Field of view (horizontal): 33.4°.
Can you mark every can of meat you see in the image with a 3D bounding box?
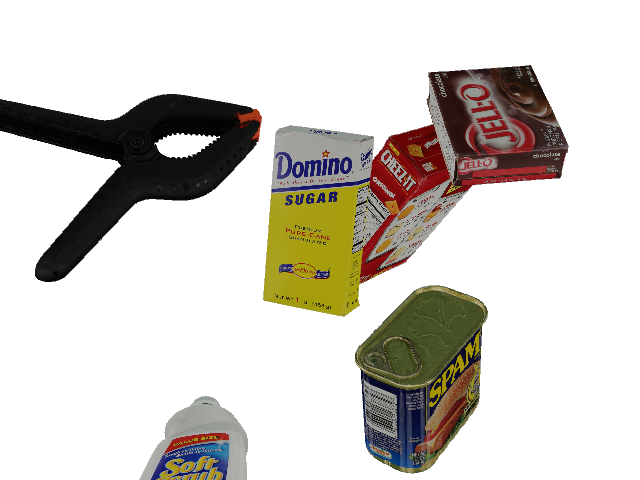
[{"bbox_3d":[0.070,0.094,0.724,0.058,0.084,0.101,19,41,30],"label":"can of meat"}]

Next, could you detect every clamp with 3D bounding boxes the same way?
[{"bbox_3d":[-0.140,-0.054,0.806,0.209,0.164,0.036,-11,-30,-16],"label":"clamp"}]

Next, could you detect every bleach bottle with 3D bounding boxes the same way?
[{"bbox_3d":[-0.113,0.209,0.894,0.102,0.068,0.251,-2,24,-1],"label":"bleach bottle"}]

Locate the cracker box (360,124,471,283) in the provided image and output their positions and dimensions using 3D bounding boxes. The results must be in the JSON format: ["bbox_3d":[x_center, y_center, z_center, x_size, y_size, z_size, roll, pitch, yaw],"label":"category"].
[{"bbox_3d":[0.089,-0.042,1.242,0.163,0.072,0.214,-22,-25,-48],"label":"cracker box"}]

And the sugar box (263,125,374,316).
[{"bbox_3d":[-0.003,-0.020,1.055,0.093,0.176,0.048,9,16,21],"label":"sugar box"}]

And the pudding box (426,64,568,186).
[{"bbox_3d":[0.140,-0.095,0.867,0.090,0.039,0.113,-4,43,-6],"label":"pudding box"}]
